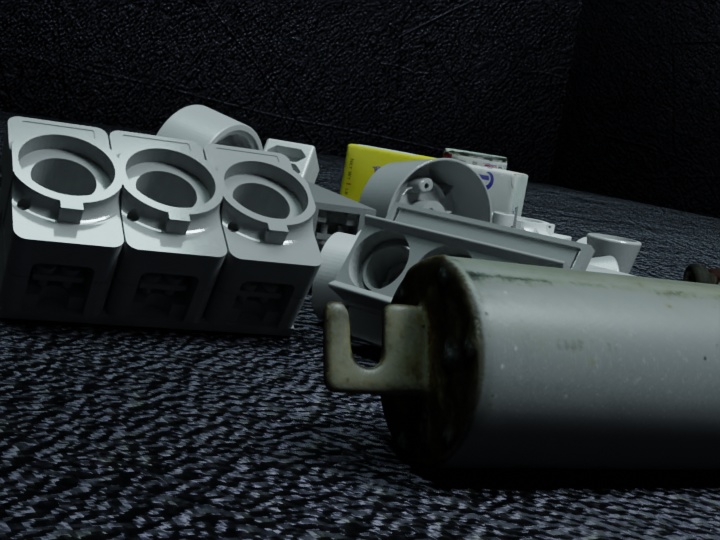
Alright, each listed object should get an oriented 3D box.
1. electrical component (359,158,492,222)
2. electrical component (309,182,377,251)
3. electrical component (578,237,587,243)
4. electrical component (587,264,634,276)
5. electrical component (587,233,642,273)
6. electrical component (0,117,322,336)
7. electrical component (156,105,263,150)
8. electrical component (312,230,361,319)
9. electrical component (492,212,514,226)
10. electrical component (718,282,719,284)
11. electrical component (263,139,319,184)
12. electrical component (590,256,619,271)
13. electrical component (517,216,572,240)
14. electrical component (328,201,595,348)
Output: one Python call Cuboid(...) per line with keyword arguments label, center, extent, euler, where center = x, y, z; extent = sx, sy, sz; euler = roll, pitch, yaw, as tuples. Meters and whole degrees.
Cuboid(label="electrical component", center=(0.047, -0.037, 0.829), extent=(0.064, 0.099, 0.099), euler=(8, 5, 42))
Cuboid(label="electrical component", center=(-0.070, -0.033, 0.789), extent=(0.105, 0.060, 0.186), euler=(7, 8, -18))
Cuboid(label="electrical component", center=(0.192, -0.006, 0.958), extent=(0.066, 0.048, 0.055), euler=(4, 2, -30))
Cuboid(label="electrical component", center=(0.123, 0.026, 0.618), extent=(0.095, 0.053, 0.059), euler=(1, 11, -45))
Cuboid(label="electrical component", center=(0.204, 0.000, 0.884), extent=(0.045, 0.055, 0.045), euler=(9, 8, -1))
Cuboid(label="electrical component", center=(-0.104, -0.024, 0.546), extent=(0.150, 0.061, 0.089), euler=(5, 42, -25))
Cuboid(label="electrical component", center=(-0.125, -0.080, 0.914), extent=(0.060, 0.108, 0.108), euler=(20, 12, 26))
Cuboid(label="electrical component", center=(0.000, 0.000, 0.666), extent=(0.074, 0.052, 0.138), euler=(12, 9, 20))
Cuboid(label="electrical component", center=(0.111, -0.015, 0.864), extent=(0.048, 0.062, 0.048), euler=(9, 8, -1))
Cuboid(label="electrical component", center=(0.234, 0.028, 0.593), extent=(0.064, 0.099, 0.099), euler=(14, 7, -15))
Cuboid(label="electrical component", center=(-0.071, -0.065, 1.003), extent=(0.047, 0.083, 0.075), euler=(11, -30, 12))
Cuboid(label="electrical component", center=(0.163, 0.009, 0.834), extent=(0.065, 0.044, 0.044), euler=(3, 9, -7))
Cuboid(label="electrical component", center=(0.131, -0.017, 0.924), extent=(0.089, 0.055, 0.050), euler=(12, 9, 21))
Cuboid(label="electrical component", center=(0.054, 0.017, 0.547), extent=(0.121, 0.078, 0.063), euler=(16, -18, 39))
